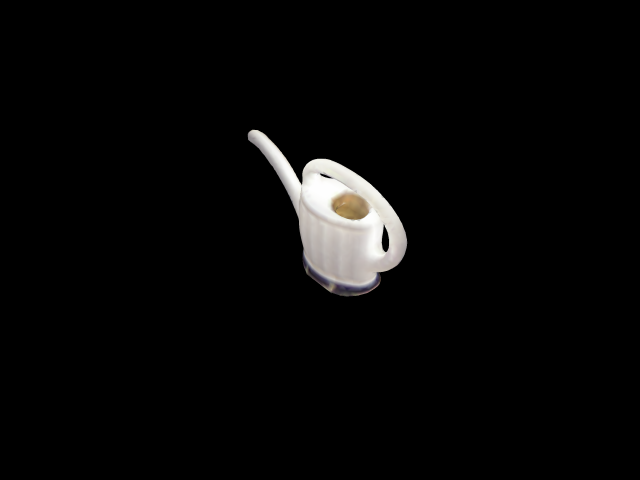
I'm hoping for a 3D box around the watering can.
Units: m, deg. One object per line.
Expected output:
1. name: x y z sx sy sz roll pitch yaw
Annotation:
1. watering can: 0.003 -0.043 0.850 0.105 0.219 0.352 -30 47 -32
